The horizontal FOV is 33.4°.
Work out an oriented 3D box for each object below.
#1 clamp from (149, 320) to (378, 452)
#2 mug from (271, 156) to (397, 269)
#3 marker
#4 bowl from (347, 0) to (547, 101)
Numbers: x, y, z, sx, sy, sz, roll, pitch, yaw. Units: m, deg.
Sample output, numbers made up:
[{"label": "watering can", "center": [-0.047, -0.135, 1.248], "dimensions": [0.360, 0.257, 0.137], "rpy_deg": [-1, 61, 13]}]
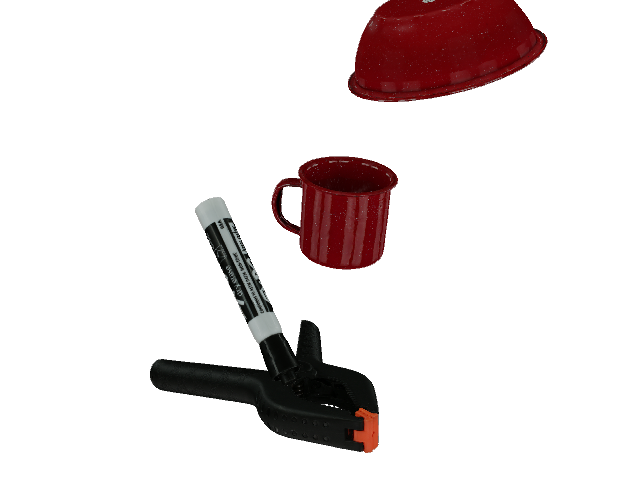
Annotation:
[{"label": "clamp", "center": [-0.015, 0.114, 0.862], "dimensions": [0.164, 0.036, 0.210], "rpy_deg": [-17, 23, -39]}, {"label": "mug", "center": [0.011, -0.027, 1.007], "dimensions": [0.117, 0.081, 0.093], "rpy_deg": [8, 26, 7]}, {"label": "marker", "center": [-0.042, 0.030, 0.628], "dimensions": [0.020, 0.121, 0.020], "rpy_deg": [-24, -18, -9]}, {"label": "bowl", "center": [0.094, -0.165, 0.844], "dimensions": [0.162, 0.055, 0.162], "rpy_deg": [-14, 24, 6]}]
